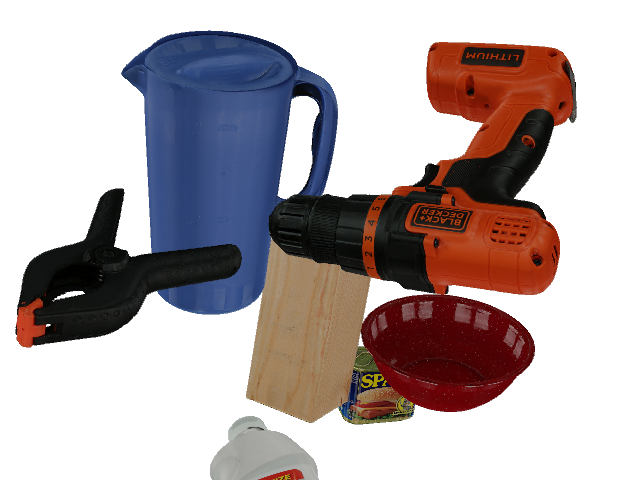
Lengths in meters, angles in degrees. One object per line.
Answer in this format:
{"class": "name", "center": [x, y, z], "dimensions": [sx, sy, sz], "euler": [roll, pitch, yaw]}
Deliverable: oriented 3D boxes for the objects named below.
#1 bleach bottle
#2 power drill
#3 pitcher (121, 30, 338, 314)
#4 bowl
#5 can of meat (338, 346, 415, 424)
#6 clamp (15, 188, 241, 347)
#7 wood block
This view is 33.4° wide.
{"class": "bleach bottle", "center": [-0.035, 0.210, 0.717], "dimensions": [0.102, 0.068, 0.251], "euler": [-10, 32, -10]}
{"class": "power drill", "center": [0.077, -0.049, 0.687], "dimensions": [0.185, 0.187, 0.057], "euler": [9, -37, 24]}
{"class": "pitcher", "center": [-0.085, -0.056, 0.966], "dimensions": [0.149, 0.243, 0.144], "euler": [31, 39, 34]}
{"class": "bowl", "center": [0.117, 0.113, 1.003], "dimensions": [0.162, 0.055, 0.162], "euler": [2, 27, -1]}
{"class": "can of meat", "center": [0.075, 0.184, 1.363], "dimensions": [0.102, 0.084, 0.057], "euler": [-1, 24, -16]}
{"class": "clamp", "center": [-0.149, 0.016, 0.729], "dimensions": [0.120, 0.039, 0.171], "euler": [26, 32, 30]}
{"class": "wood block", "center": [-0.010, 0.081, 1.180], "dimensions": [0.090, 0.206, 0.090], "euler": [17, 16, 25]}
